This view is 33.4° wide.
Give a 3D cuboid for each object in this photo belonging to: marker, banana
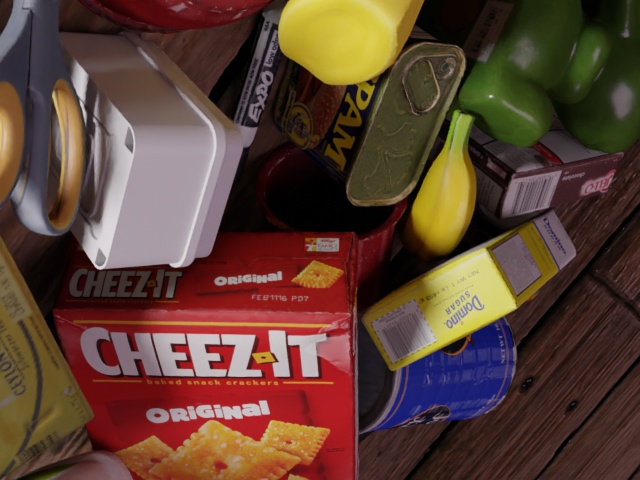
[{"bbox_3d":[-0.038,-0.085,0.611,0.020,0.020,0.121,-5,127,-40],"label":"marker"},{"bbox_3d":[0.076,-0.018,0.681,0.198,0.037,0.069,101,12,-77],"label":"banana"}]

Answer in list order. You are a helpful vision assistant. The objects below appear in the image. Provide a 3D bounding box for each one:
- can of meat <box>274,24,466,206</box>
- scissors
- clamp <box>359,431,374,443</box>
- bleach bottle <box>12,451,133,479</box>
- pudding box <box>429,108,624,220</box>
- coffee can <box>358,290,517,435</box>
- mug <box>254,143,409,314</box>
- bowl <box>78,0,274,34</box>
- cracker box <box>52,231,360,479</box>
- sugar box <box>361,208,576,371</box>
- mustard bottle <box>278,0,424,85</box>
[{"bbox_3d":[0.025,-0.084,0.615,0.057,0.084,0.102,-5,127,-41],"label":"can of meat"},{"bbox_3d":[-0.126,-0.096,0.434,0.096,0.016,0.202,-35,128,-63],"label":"scissors"},{"bbox_3d":[-0.006,0.190,0.877,0.209,0.036,0.165,-13,130,-35],"label":"clamp"},{"bbox_3d":[-0.173,0.162,0.521,0.102,0.068,0.250,-21,174,7],"label":"bleach bottle"},{"bbox_3d":[0.139,-0.061,0.739,0.113,0.090,0.039,-12,131,-35],"label":"pudding box"},{"bbox_3d":[0.064,0.087,0.794,0.140,0.103,0.103,2,122,-44],"label":"coffee can"},{"bbox_3d":[-0.004,0.001,0.663,0.117,0.093,0.081,-29,145,-28],"label":"mug"},{"bbox_3d":[-0.048,-0.161,0.503,0.161,0.055,0.162,-25,138,-24],"label":"bowl"},{"bbox_3d":[-0.058,0.093,0.649,0.164,0.072,0.214,0,135,3],"label":"cracker box"},{"bbox_3d":[0.103,0.028,0.695,0.093,0.048,0.176,-30,174,27],"label":"sugar box"},{"bbox_3d":[0.051,-0.172,0.547,0.058,0.096,0.191,34,71,-11],"label":"mustard bottle"}]
